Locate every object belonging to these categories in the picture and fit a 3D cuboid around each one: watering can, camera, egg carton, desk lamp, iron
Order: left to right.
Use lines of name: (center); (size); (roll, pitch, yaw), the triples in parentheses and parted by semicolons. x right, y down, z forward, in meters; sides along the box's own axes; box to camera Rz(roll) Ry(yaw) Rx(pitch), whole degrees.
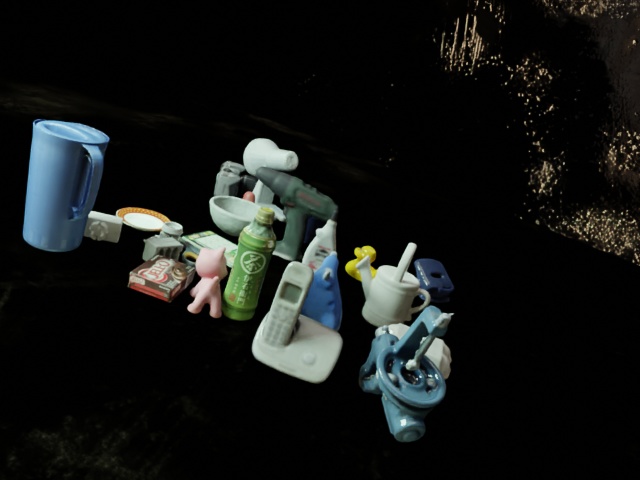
camera: (-0.257, -0.184, 1.816); (0.137, 0.101, 0.143); (16, 18, -9)
desk lamp: (-0.150, -0.189, 1.754); (0.118, 0.213, 0.202); (0, 26, -45)
iron: (0.008, 0.091, 1.217); (0.118, 0.141, 0.258); (19, 18, 1)
watering can: (0.163, 0.094, 1.278); (0.173, 0.194, 0.101); (16, 18, -8)
egg carton: (0.183, 0.224, 1.122); (0.150, 0.069, 0.107); (21, 18, 7)

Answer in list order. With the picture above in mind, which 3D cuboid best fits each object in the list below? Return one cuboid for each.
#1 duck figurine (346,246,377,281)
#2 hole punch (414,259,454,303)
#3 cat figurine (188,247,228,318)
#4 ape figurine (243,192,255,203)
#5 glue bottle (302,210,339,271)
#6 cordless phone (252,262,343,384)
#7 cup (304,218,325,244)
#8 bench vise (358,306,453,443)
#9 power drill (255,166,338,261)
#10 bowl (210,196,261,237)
duck figurine: (0.122, 0.060, 1.508); (0.078, 0.086, 0.104); (-1, 26, -45)
hole punch: (0.304, 0.109, 1.537); (0.109, 0.091, 0.100); (6, 22, -35)
cat figurine: (-0.209, 0.069, 1.105); (0.067, 0.118, 0.127); (13, 19, -18)
ape figurine: (-0.204, -0.093, 1.618); (0.078, 0.092, 0.076); (18, 18, -1)
glue bottle: (0.013, 0.005, 1.420); (0.078, 0.173, 0.037); (14, 19, -14)
cordless phone: (-0.024, 0.140, 0.976); (0.147, 0.185, 0.094); (21, 18, 6)
cup: (-0.034, -0.044, 1.639); (0.091, 0.095, 0.118); (20, 18, 4)
bench vise: (0.133, 0.186, 0.941); (0.122, 0.220, 0.206); (5, 23, -36)
power drill: (-0.078, -0.061, 1.463); (0.230, 0.208, 0.075); (17, 18, -7)
bowl: (-0.218, -0.053, 1.518); (0.167, 0.075, 0.167); (17, 18, -6)
